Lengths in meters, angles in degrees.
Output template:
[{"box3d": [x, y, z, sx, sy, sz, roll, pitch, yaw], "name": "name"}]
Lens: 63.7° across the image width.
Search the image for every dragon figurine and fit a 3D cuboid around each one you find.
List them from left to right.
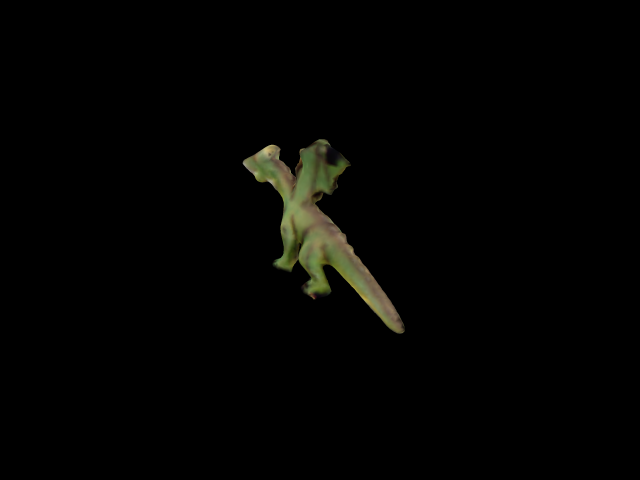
[{"box3d": [0.003, -0.043, 0.850, 0.123, 0.237, 0.415, -24, 40, -33], "name": "dragon figurine"}]
